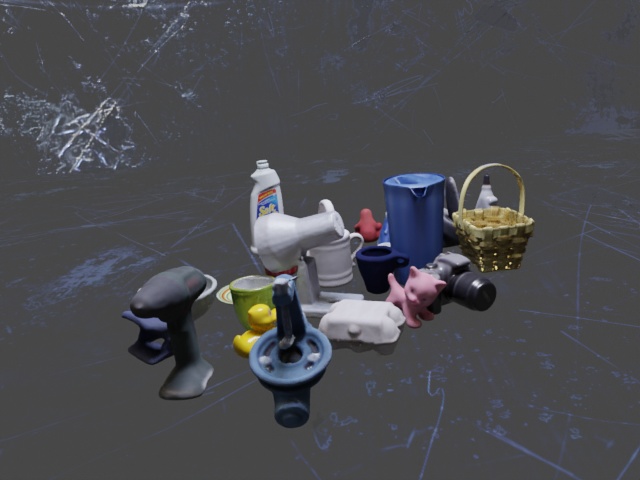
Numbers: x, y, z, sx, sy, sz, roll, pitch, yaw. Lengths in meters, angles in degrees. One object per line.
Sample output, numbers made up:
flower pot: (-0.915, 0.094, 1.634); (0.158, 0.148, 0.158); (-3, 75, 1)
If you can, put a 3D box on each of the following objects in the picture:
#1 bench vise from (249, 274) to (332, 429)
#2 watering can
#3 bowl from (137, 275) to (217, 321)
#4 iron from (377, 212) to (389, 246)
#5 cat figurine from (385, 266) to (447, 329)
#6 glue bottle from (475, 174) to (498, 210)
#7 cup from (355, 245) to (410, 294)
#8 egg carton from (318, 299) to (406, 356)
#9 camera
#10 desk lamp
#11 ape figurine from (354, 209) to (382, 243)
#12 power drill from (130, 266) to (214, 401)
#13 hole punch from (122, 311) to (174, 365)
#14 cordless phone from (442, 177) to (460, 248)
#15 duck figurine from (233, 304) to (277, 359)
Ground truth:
bench vise: (-0.055, 0.141, 0.865); (0.122, 0.220, 0.207); (-10, 18, -14)
watering can: (0.013, 0.005, 1.313); (0.173, 0.194, 0.100); (-17, 21, -32)
bowl: (-0.293, 0.132, 1.196); (0.167, 0.075, 0.167); (-4, 18, 2)
iron: (0.212, -0.053, 1.529); (0.118, 0.141, 0.259); (4, 20, 26)
cat figurine: (0.178, 0.100, 1.098); (0.067, 0.118, 0.127); (-19, 22, -37)
glue bottle: (0.444, -0.089, 1.526); (0.037, 0.173, 0.077); (-15, 20, -27)
cup: (0.138, 0.068, 1.245); (0.117, 0.095, 0.092); (1, 19, 20)
egg carton: (0.075, 0.156, 1.029); (0.150, 0.069, 0.107); (1, 19, 19)
camera: (0.268, 0.088, 1.138); (0.143, 0.101, 0.136); (-14, 20, -27)
desk lamp: (-0.022, 0.044, 1.168); (0.202, 0.214, 0.118); (1, 19, 17)
ape figurine: (0.133, -0.043, 1.600); (0.077, 0.092, 0.076); (1, 19, 19)
power drill: (-0.230, 0.144, 0.921); (0.075, 0.208, 0.229); (-3, 18, 5)
hole punch: (-0.303, 0.166, 1.066); (0.108, 0.091, 0.101); (12, 25, 43)
cordless phone: (0.352, -0.083, 1.511); (0.094, 0.185, 0.147); (-4, 18, 4)
duck figurine: (-0.112, 0.160, 1.040); (0.105, 0.086, 0.077); (-18, 22, -35)
